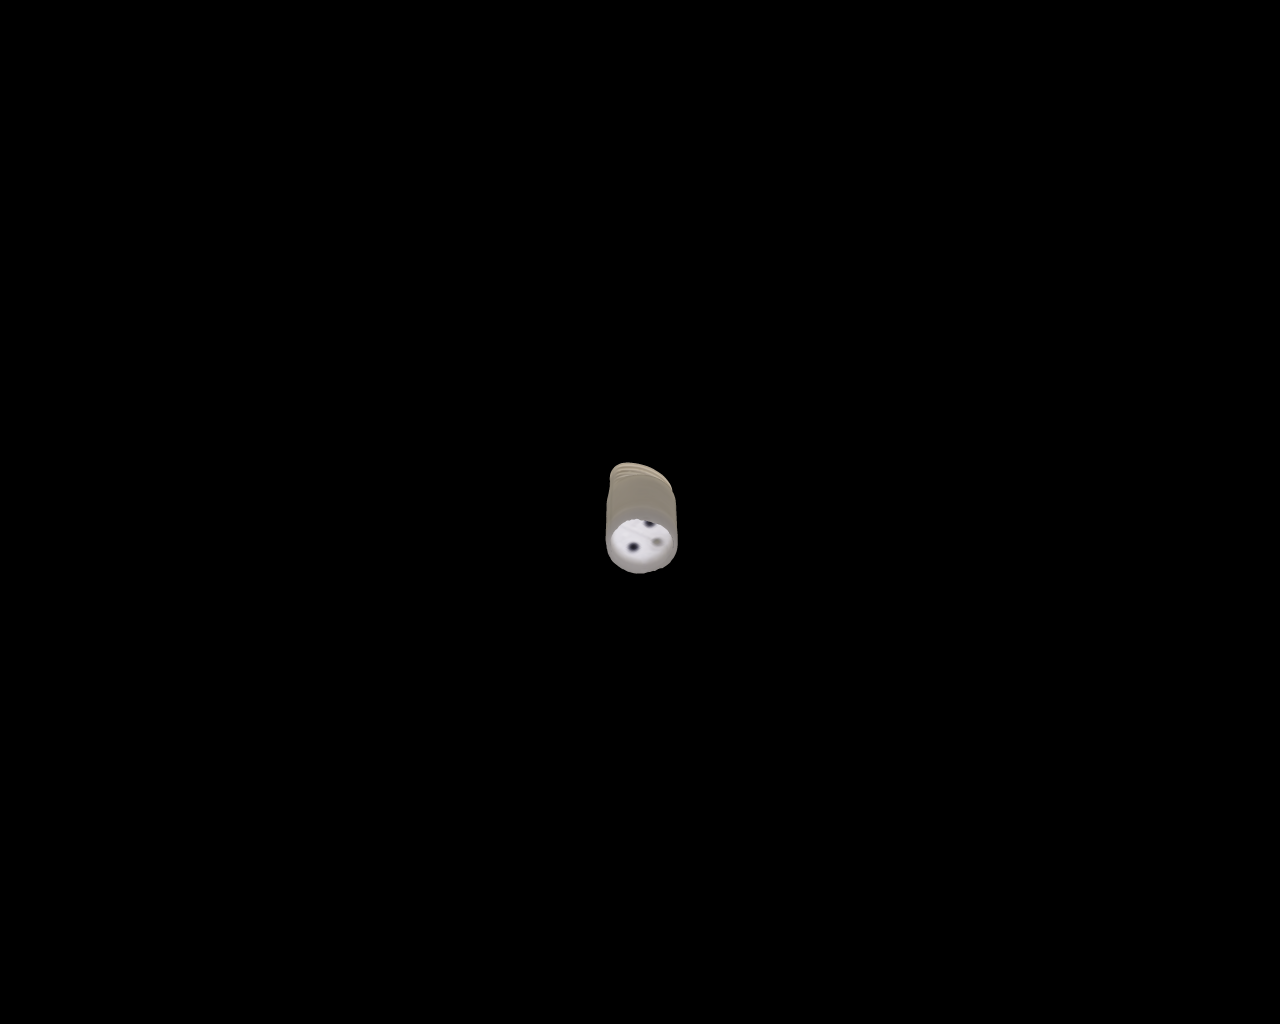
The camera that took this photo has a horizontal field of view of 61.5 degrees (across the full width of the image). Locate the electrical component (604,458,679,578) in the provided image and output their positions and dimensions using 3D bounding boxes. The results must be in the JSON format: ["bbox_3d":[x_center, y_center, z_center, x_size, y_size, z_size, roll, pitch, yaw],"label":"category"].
[{"bbox_3d":[0.001,-0.003,0.650,0.043,0.043,0.081,0,36,0],"label":"electrical component"}]
